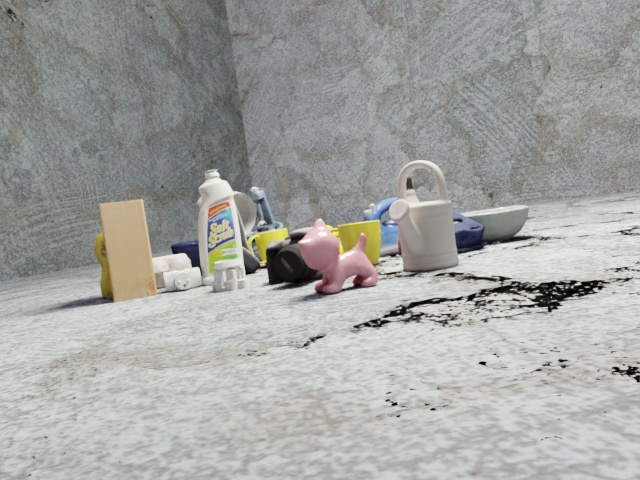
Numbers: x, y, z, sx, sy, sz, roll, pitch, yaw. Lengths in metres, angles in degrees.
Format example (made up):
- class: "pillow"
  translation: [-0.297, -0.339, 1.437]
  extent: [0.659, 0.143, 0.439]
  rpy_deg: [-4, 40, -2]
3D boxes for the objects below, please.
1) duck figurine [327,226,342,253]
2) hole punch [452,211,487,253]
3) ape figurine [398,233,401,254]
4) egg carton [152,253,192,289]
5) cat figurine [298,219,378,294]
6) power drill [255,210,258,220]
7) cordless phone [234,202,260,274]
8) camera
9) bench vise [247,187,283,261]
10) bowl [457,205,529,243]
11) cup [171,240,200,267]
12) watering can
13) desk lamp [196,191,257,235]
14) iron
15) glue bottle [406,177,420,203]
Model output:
- class: "duck figurine"
  translation: [0.014, 0.005, 1.510]
  extent: [0.104, 0.086, 0.078]
  rpy_deg: [-6, 4, 25]
- class: "hole punch"
  translation: [0.292, -0.021, 1.231]
  extent: [0.109, 0.091, 0.100]
  rpy_deg: [-10, 4, -35]
- class: "ape figurine"
  translation: [0.206, -0.013, 1.292]
  extent: [0.076, 0.092, 0.077]
  rpy_deg: [-10, 4, -27]
- class: "egg carton"
  translation: [-0.366, 0.074, 1.396]
  extent: [0.107, 0.069, 0.150]
  rpy_deg: [-9, 3, -14]
- class: "cat figurine"
  translation: [0.023, 0.022, 0.913]
  extent: [0.128, 0.118, 0.067]
  rpy_deg: [-9, 4, -20]
- class: "power drill"
  translation: [-0.251, -0.031, 1.720]
  extent: [0.075, 0.208, 0.230]
  rpy_deg: [-7, 4, 20]
- class: "cordless phone"
  translation: [-0.222, -0.005, 1.402]
  extent: [0.094, 0.185, 0.147]
  rpy_deg: [-11, 4, -39]
- class: "camera"
  translation: [-0.048, 0.031, 1.089]
  extent: [0.142, 0.101, 0.137]
  rpy_deg: [-7, 4, 23]
- class: "bench vise"
  translation: [-0.171, -0.047, 1.706]
  extent: [0.121, 0.220, 0.207]
  rpy_deg: [-8, 3, -3]
- class: "bowl"
  translation: [0.401, -0.033, 1.326]
  extent: [0.167, 0.075, 0.167]
  rpy_deg: [-8, 3, 1]
- class: "cup"
  translation: [-0.344, 0.051, 1.519]
  extent: [0.092, 0.095, 0.117]
  rpy_deg: [-9, 4, -17]
- class: "watering can"
  translation: [0.185, -0.046, 1.023]
  extent: [0.100, 0.194, 0.173]
  rpy_deg: [-7, 4, 16]
- class: "desk lamp"
  translation: [-0.262, -0.022, 1.540]
  extent: [0.118, 0.213, 0.202]
  rpy_deg: [-11, 5, -43]
- class: "iron"
  translation: [0.170, -0.039, 1.399]
  extent: [0.259, 0.141, 0.118]
  rpy_deg: [-11, 5, -43]
- class: "glue bottle"
  translation: [0.198, -0.048, 1.214]
  extent: [0.037, 0.173, 0.078]
  rpy_deg: [-8, 3, 2]
